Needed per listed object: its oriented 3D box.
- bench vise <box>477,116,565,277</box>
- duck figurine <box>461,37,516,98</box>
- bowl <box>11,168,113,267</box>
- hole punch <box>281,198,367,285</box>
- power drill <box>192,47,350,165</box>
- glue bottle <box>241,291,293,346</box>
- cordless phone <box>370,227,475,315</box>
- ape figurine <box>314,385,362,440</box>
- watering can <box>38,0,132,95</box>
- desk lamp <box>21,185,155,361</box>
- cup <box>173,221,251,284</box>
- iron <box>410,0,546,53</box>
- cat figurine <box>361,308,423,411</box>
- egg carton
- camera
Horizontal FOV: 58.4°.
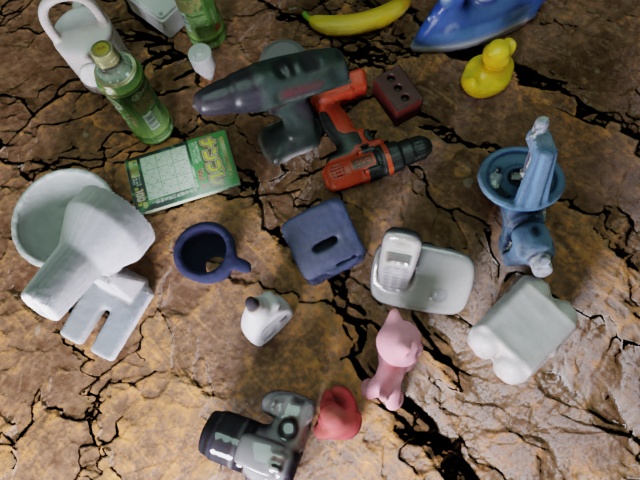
[{"bbox_3d":[0.305,-0.064,0.801,0.121,0.220,0.207,-25,72,-4],"label":"bench vise"},{"bbox_3d":[0.283,-0.292,0.948,0.104,0.086,0.077,-41,74,-9],"label":"duck figurine"},{"bbox_3d":[-0.390,-0.025,0.908,0.167,0.075,0.167,-1,72,3],"label":"bowl"},{"bbox_3d":[0.008,0.003,0.866,0.109,0.091,0.101,-27,72,-5],"label":"hole punch"},{"bbox_3d":[-0.064,-0.201,0.875,0.229,0.208,0.075,-26,72,-5],"label":"power drill"},{"bbox_3d":[-0.081,0.102,0.795,0.078,0.173,0.037,-42,74,-10],"label":"glue bottle"},{"bbox_3d":[0.145,0.038,0.796,0.147,0.185,0.094,7,72,6],"label":"cordless phone"},{"bbox_3d":[0.021,0.242,0.786,0.078,0.092,0.076,-43,74,-10],"label":"ape figurine"},{"bbox_3d":[-0.382,-0.329,0.944,0.101,0.194,0.172,-40,74,-9],"label":"watering can"},{"bbox_3d":[-0.312,0.050,0.805,0.117,0.213,0.203,23,75,11],"label":"desk lamp"},{"bbox_3d":[-0.152,0.033,0.864,0.117,0.095,0.092,18,74,9],"label":"cup"},{"bbox_3d":[0.270,-0.415,0.960,0.258,0.141,0.118,-29,72,-6],"label":"iron"},{"bbox_3d":[0.103,0.166,0.792,0.067,0.118,0.128,18,74,9],"label":"cat figurine"},{"bbox_3d":[0.290,0.128,0.819,0.150,0.069,0.107,-43,74,-10],"label":"egg carton"},{"bbox_3d":[-0.088,0.267,0.780,0.136,0.101,0.143,17,74,9],"label":"camera"}]
